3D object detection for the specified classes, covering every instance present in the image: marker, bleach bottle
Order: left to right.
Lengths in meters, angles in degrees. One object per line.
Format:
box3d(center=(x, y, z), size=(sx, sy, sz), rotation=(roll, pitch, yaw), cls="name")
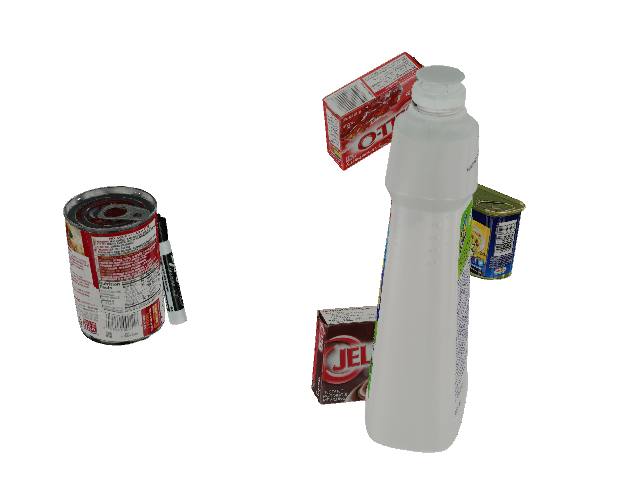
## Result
box3d(center=(-0.161, 0.030, 1.122), size=(0.020, 0.121, 0.020), rotation=(-9, 19, 3), cls="marker")
box3d(center=(0.068, 0.009, 0.676), size=(0.068, 0.251, 0.102), rotation=(7, 31, 9), cls="bleach bottle")

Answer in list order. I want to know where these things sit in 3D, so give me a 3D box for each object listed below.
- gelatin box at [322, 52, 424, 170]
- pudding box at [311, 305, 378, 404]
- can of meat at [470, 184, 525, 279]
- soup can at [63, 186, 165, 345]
box3d(center=(0.047, -0.109, 0.905), size=(0.089, 0.030, 0.073), rotation=(-31, -29, -15), cls="gelatin box")
box3d(center=(0.050, 0.110, 1.052), size=(0.113, 0.090, 0.039), rotation=(-4, 28, -17), cls="pudding box")
box3d(center=(0.173, -0.011, 1.188), size=(0.057, 0.084, 0.102), rotation=(-12, 27, -38), cls="can of meat")
box3d(center=(-0.153, 0.019, 0.804), size=(0.068, 0.102, 0.068), rotation=(0, 29, 0), cls="soup can")
